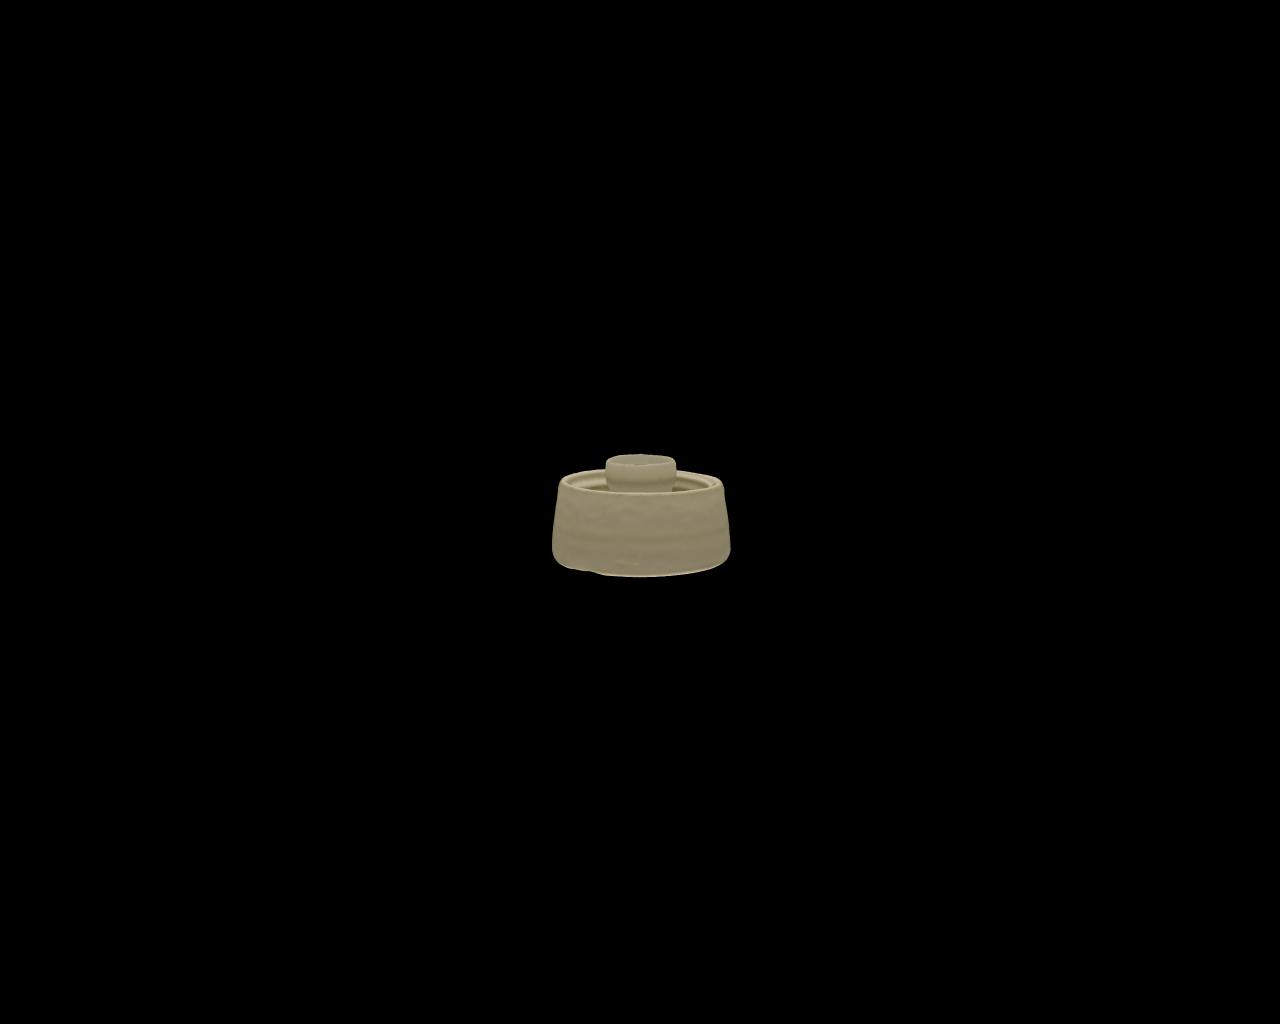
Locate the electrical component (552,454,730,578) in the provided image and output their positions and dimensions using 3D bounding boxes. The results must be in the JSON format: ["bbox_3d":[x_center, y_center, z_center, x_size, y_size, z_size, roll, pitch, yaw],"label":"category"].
[{"bbox_3d":[0.001,-0.003,0.650,0.108,0.060,0.108,0,11,0],"label":"electrical component"}]
